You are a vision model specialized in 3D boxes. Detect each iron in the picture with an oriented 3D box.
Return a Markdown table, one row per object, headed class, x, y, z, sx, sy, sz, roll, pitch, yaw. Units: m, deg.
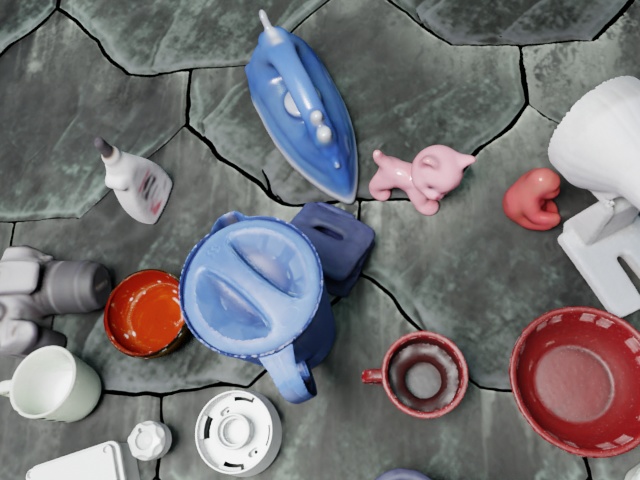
| class | x | y | z | sx | sy | sz | roll | pitch | yaw |
| --- | --- | --- | --- | --- | --- | --- | --- | --- | --- |
| iron | -0.019 | -0.179 | 0.762 | 0.118 | 0.141 | 0.258 | -27 | 69 | -2 |

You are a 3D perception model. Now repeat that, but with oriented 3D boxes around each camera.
| class | x | y | z | sx | sy | sz | roll | pitch | yaw |
| --- | --- | --- | --- | --- | --- | --- | --- | --- | --- |
| camera | -0.352 | 0.075 | 0.739 | 0.136 | 0.101 | 0.143 | -3 | 70 | 7 |

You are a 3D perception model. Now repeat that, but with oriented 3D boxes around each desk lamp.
| class | x | y | z | sx | sy | sz | roll | pitch | yaw |
| --- | --- | --- | --- | --- | --- | --- | --- | --- | --- |
| desk lamp | 0.340 | -0.043 | 0.625 | 0.118 | 0.214 | 0.203 | -27 | 69 | -2 |

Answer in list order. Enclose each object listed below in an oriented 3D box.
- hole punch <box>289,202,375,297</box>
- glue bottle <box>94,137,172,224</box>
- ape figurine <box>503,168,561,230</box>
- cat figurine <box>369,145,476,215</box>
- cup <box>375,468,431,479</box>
| class | x | y | z | sx | sy | sz | roll | pitch | yaw |
| --- | --- | --- | --- | --- | --- | --- | --- | --- | --- |
| hole punch | 0.007 | 0.003 | 0.720 | 0.108 | 0.091 | 0.101 | 25 | 76 | 16 |
| glue bottle | -0.247 | -0.085 | 0.743 | 0.037 | 0.173 | 0.078 | 11 | 72 | 12 |
| ape figurine | 0.268 | -0.057 | 0.705 | 0.076 | 0.092 | 0.078 | 9 | 72 | 11 |
| cat figurine | 0.125 | -0.087 | 0.722 | 0.127 | 0.118 | 0.067 | 17 | 74 | 14 |
| cup | 0.102 | 0.284 | 0.604 | 0.117 | 0.095 | 0.091 | -21 | 69 | 0 |
